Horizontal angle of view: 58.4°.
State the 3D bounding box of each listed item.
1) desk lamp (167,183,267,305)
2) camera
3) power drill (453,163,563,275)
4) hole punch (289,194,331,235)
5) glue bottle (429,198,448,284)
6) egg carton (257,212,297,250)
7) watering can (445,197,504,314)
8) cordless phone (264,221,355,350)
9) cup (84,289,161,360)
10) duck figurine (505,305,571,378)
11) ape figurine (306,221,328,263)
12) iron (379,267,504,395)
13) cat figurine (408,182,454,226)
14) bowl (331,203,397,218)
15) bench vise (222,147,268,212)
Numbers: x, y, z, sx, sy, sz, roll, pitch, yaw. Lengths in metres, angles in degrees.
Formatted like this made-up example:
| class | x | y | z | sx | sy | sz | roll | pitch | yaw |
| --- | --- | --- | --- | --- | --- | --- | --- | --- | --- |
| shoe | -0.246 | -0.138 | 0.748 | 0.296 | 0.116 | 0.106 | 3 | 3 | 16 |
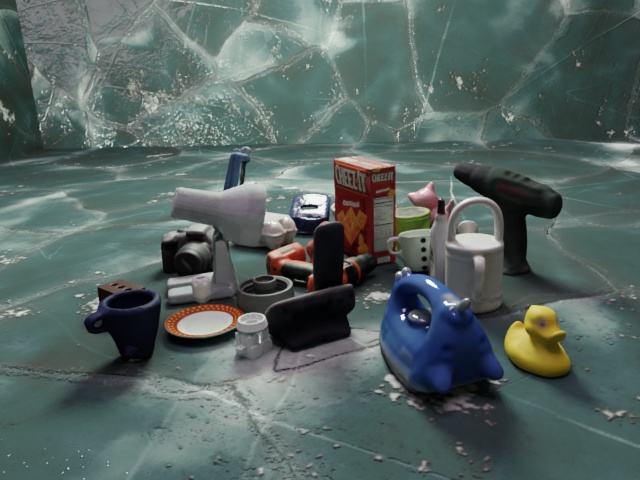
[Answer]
| class | x | y | z | sx | sy | sz | roll | pitch | yaw |
| --- | --- | --- | --- | --- | --- | --- | --- | --- | --- |
| desk lamp | -0.198 | -0.001 | 1.093 | 0.203 | 0.214 | 0.117 | -7 | 18 | -15 |
| camera | -0.278 | 0.023 | 1.219 | 0.143 | 0.101 | 0.137 | 0 | 17 | 7 |
| power drill | 0.368 | -0.044 | 1.161 | 0.228 | 0.208 | 0.076 | 14 | 24 | 42 |
| hole punch | -0.024 | -0.068 | 1.491 | 0.108 | 0.091 | 0.101 | 0 | 17 | 9 |
| glue bottle | 0.227 | 0.006 | 1.079 | 0.037 | 0.173 | 0.078 | -4 | 17 | -4 |
| egg carton | -0.135 | -0.025 | 1.405 | 0.149 | 0.069 | 0.107 | 8 | 20 | 31 |
| watering can | 0.266 | 0.018 | 1.001 | 0.101 | 0.194 | 0.172 | -7 | 18 | -14 |
| cordless phone | -0.018 | 0.065 | 0.903 | 0.148 | 0.185 | 0.093 | -13 | 20 | -30 |
| cup | -0.292 | 0.137 | 0.864 | 0.091 | 0.095 | 0.118 | 12 | 22 | 38 |
| duck figurine | 0.306 | 0.133 | 0.806 | 0.078 | 0.086 | 0.104 | -8 | 18 | -18 |
| ape figurine | 0.011 | 0.004 | 1.252 | 0.077 | 0.092 | 0.076 | 11 | 22 | 36 |
| iron | 0.146 | 0.109 | 0.812 | 0.119 | 0.141 | 0.257 | -8 | 18 | -18 |
| cat figurine | 0.289 | -0.087 | 1.463 | 0.127 | 0.118 | 0.067 | 14 | 24 | 42 |
| bowl | 0.111 | -0.054 | 1.455 | 0.167 | 0.075 | 0.167 | -2 | 17 | 1 |
| bench vise | -0.219 | -0.123 | 1.480 | 0.121 | 0.220 | 0.208 | 6 | 19 | 25 |
